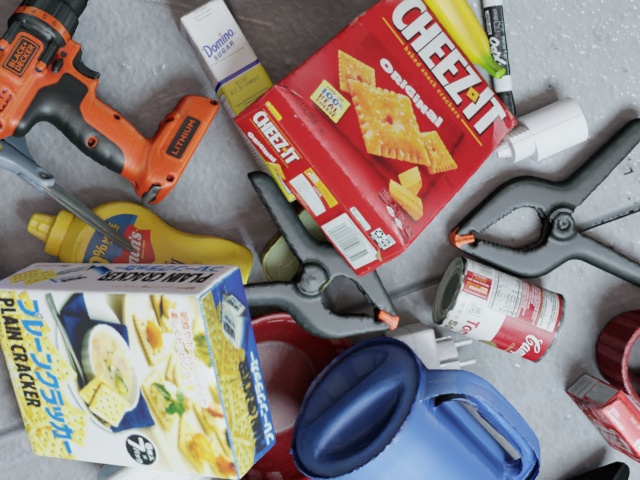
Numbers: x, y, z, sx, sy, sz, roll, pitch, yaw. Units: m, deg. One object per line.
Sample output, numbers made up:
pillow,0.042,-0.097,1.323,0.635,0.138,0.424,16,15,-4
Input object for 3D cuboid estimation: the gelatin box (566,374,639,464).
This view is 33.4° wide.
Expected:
gelatin box,0.270,0.165,0.974,0.030,0.089,0.073,-41,97,-4

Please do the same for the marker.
marker,0.164,-0.168,0.976,0.020,0.020,0.121,-8,95,-6

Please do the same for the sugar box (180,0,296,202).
sugar box,-0.058,-0.118,0.916,0.048,0.093,0.176,-29,97,-5

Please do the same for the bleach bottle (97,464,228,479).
bleach bottle,-0.089,0.284,0.951,0.102,0.068,0.251,-34,99,-15

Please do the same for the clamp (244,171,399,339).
clamp,-0.011,0.020,0.872,0.171,0.039,0.120,18,97,-11

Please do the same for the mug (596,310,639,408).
mug,0.312,0.099,0.978,0.093,0.081,0.117,36,89,-7

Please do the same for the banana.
banana,0.102,-0.227,0.929,0.037,0.070,0.197,-45,118,-14

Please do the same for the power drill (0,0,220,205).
power drill,-0.184,-0.131,0.905,0.187,0.057,0.184,30,68,-11

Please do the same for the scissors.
scissors,-0.237,-0.063,0.905,0.201,0.096,0.016,31,117,-13

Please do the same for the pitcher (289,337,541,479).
pitcher,0.106,0.198,0.903,0.242,0.149,0.145,43,81,-29

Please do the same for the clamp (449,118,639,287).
clamp,0.226,-0.008,0.984,0.210,0.036,0.164,-16,95,-4

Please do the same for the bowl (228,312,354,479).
bowl,-0.039,0.138,0.947,0.162,0.055,0.162,-2,98,-15

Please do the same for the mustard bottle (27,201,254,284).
mustard bottle,-0.161,0.019,0.930,0.191,0.058,0.096,22,91,-7

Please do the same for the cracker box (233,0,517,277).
cracker box,0.054,-0.099,0.885,0.164,0.072,0.213,51,49,-7

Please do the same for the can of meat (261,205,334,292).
can of meat,-0.006,0.001,0.934,0.057,0.084,0.102,40,88,-7

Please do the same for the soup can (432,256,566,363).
soup can,0.161,0.062,0.965,0.102,0.068,0.068,21,91,-7
